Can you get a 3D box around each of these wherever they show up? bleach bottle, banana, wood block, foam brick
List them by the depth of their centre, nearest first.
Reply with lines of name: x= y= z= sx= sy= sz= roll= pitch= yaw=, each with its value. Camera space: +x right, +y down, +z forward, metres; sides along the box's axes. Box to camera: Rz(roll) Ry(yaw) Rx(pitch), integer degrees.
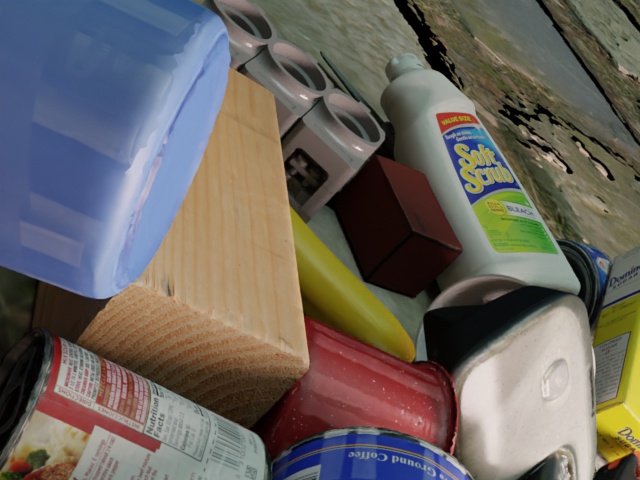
wood block: x=-0.073 y=-0.005 z=0.514 sx=0.090 sy=0.090 sz=0.206 roll=28 pitch=31 yaw=-27
banana: x=-0.016 y=0.001 z=0.642 sx=0.198 sy=0.037 sz=0.069 roll=51 pitch=29 yaw=14
foam brick: x=0.052 y=-0.010 z=0.735 sx=0.052 sy=0.051 sz=0.078 roll=20 pitch=36 yaw=-38
bleach bottle: x=0.100 y=-0.049 z=0.811 sx=0.102 sy=0.068 sz=0.251 roll=4 pitch=48 yaw=-34

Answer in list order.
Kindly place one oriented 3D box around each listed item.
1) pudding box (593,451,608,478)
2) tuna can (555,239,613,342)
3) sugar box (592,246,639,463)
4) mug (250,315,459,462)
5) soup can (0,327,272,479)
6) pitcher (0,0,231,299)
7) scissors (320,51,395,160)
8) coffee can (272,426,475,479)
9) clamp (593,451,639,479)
pudding box: x=0.163 y=0.129 z=0.705 sx=0.090 sy=0.039 sz=0.113 roll=31 pitch=33 yaw=-28
tuna can: x=0.182 y=0.043 z=0.801 sx=0.033 sy=0.086 sz=0.086 roll=15 pitch=39 yaw=-40
sugar box: x=0.228 y=0.086 z=0.717 sx=0.093 sy=0.048 sz=0.176 roll=46 pitch=43 yaw=-14
mug: x=0.000 y=0.083 z=0.507 sx=0.081 sy=0.093 sz=0.117 roll=26 pitch=1 yaw=-22
soup can: x=-0.078 y=0.085 z=0.405 sx=0.102 sy=0.069 sz=0.068 roll=31 pitch=30 yaw=-25
pitcher: x=-0.164 y=-0.063 z=0.366 sx=0.243 sy=0.149 sz=0.145 roll=23 pitch=24 yaw=0
scissors: x=0.056 y=-0.076 z=0.872 sx=0.202 sy=0.016 sz=0.096 roll=45 pitch=27 yaw=2
coffee can: x=0.014 y=0.154 z=0.396 sx=0.102 sy=0.103 sz=0.140 roll=37 pitch=27 yaw=-14
clamp: x=0.185 y=0.218 z=0.586 sx=0.164 sy=0.036 sz=0.210 roll=36 pitch=40 yaw=-21
